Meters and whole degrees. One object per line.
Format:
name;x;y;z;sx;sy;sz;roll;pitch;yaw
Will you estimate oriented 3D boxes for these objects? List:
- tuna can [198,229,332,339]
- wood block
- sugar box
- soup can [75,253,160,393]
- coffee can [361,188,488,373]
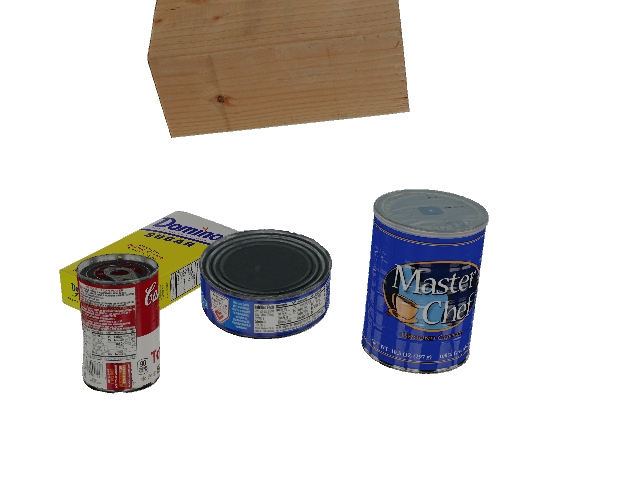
tuna can;-0.036;0.028;0.695;0.086;0.034;0.086;1;30;-1
wood block;-0.033;-0.158;0.907;0.206;0.090;0.091;-5;-43;5
sugar box;-0.171;0.026;1.100;0.093;0.048;0.175;19;35;30
soup can;-0.170;0.070;0.902;0.068;0.102;0.068;1;19;-1
coffee can;0.094;0.036;0.977;0.103;0.140;0.103;3;23;-2
